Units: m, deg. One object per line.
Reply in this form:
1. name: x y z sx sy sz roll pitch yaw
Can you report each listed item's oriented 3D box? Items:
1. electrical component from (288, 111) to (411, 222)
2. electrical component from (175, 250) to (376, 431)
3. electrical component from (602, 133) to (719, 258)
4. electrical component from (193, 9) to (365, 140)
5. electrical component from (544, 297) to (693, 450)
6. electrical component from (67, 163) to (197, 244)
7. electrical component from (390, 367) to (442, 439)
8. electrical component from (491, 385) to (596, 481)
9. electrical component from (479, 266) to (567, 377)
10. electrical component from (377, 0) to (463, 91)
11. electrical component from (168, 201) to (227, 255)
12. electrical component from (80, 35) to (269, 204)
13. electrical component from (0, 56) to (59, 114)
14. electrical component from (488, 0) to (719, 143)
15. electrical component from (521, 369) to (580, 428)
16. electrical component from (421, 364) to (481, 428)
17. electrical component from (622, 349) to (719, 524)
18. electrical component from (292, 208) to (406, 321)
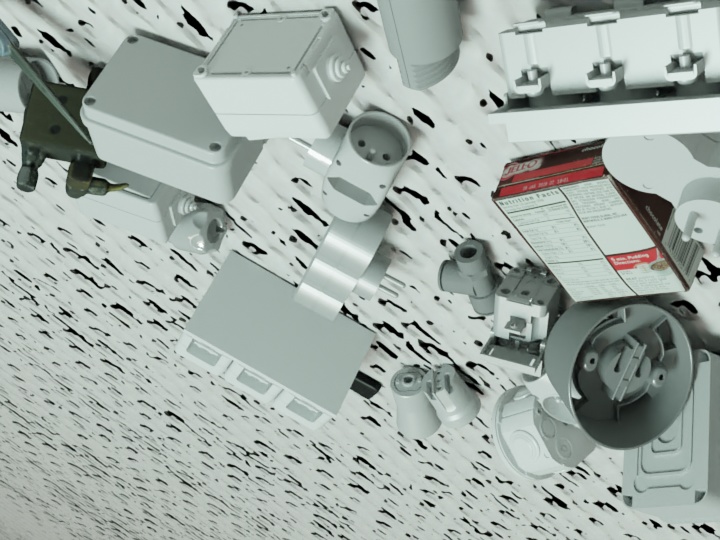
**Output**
1. electrical component: -0.013 -0.078 0.733 0.079 0.043 0.077 28 150 -1
2. electrical component: -0.077 0.065 0.958 0.150 0.089 0.061 30 150 -6
3. electrical component: 0.198 -0.040 0.596 0.138 0.073 0.052 29 150 -3
4. electrical component: -0.043 -0.119 0.673 0.096 0.061 0.061 6 144 32
5. electrical component: 0.179 0.066 0.744 0.099 0.099 0.064 44 -176 -27
6. electrical component: -0.174 -0.070 0.853 0.096 0.061 0.061 19 149 13
7. electrical component: 0.050 0.120 0.994 0.044 0.044 0.065 11 142 25
8. electrical component: 0.153 0.132 0.893 0.080 0.080 0.051 39 143 -19
9. electrical component: 0.121 0.036 0.780 0.042 0.081 0.063 14 125 21
10. electrical component: 0.035 -0.137 0.603 0.043 0.043 0.081 12 147 23
11. electrical component: -0.147 -0.038 0.901 0.062 0.043 0.043 11 147 27
12. electrical component: -0.126 -0.106 0.745 0.113 0.078 0.057 21 152 11
13. electrical component: -0.280 -0.145 0.838 0.081 0.043 0.043 9 146 28
14. electrical component: 0.135 -0.104 0.550 0.121 0.079 0.063 2 113 37
15. electrical component: 0.180 0.088 0.838 0.077 0.044 0.079 37 148 -17
16. electrical component: 0.080 0.112 0.959 0.040 0.040 0.046 -5 132 42
17. electrical component: 0.238 0.121 0.770 0.057 0.113 0.078 22 155 -30
18. electrical component: 0.000 0.000 0.834 0.074 0.052 0.138 28 150 -2
